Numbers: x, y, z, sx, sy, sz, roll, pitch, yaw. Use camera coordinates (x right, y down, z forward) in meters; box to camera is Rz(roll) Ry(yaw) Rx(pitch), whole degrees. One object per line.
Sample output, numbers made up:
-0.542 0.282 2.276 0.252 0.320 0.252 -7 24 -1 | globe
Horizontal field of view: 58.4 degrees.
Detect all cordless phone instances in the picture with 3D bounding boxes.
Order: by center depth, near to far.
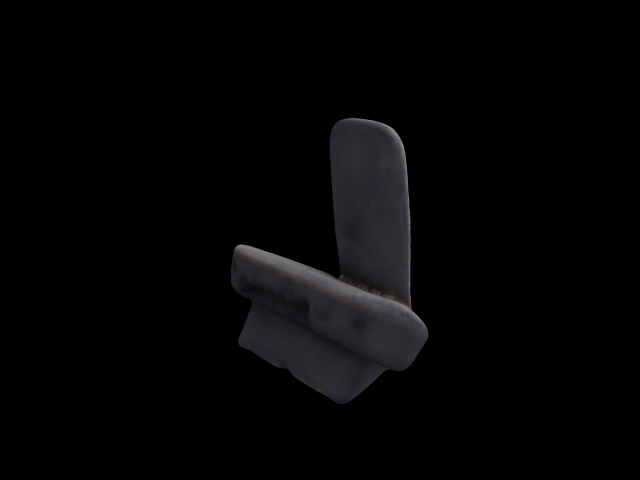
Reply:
0.004 0.001 0.400 0.147 0.185 0.094 17 29 33 | cordless phone
